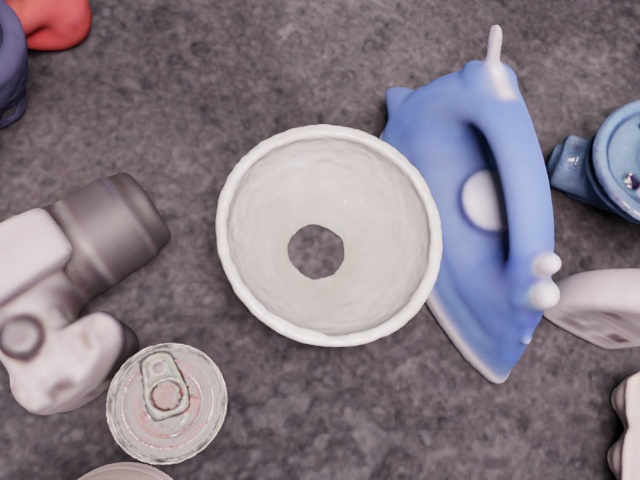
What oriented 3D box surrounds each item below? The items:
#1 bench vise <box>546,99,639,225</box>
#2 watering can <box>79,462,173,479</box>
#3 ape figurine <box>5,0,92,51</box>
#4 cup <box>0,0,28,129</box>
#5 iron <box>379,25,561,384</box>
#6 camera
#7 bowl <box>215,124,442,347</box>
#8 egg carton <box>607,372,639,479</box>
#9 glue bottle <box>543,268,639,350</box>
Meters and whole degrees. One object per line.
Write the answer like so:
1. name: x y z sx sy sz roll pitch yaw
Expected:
1. bench vise: 0.318 -0.060 0.443 0.207 0.219 0.121 11 73 -8
2. watering can: -0.112 0.180 0.305 0.173 0.194 0.101 -10 77 -14
3. ape figurine: -0.220 -0.192 0.439 0.076 0.092 0.078 26 72 -3
4. cup: -0.246 -0.107 0.409 0.092 0.095 0.118 -14 78 -14
5. iron: 0.133 -0.022 0.437 0.119 0.141 0.258 -10 77 -13
6. camera: -0.165 0.023 0.387 0.137 0.100 0.143 -36 84 -18
7. bowl: 0.004 0.002 0.440 0.167 0.074 0.167 3 74 -10
8. egg carton: 0.281 0.182 0.449 0.107 0.069 0.150 14 73 -7
9. glue bottle: 0.242 0.045 0.424 0.078 0.173 0.037 29 71 -2
